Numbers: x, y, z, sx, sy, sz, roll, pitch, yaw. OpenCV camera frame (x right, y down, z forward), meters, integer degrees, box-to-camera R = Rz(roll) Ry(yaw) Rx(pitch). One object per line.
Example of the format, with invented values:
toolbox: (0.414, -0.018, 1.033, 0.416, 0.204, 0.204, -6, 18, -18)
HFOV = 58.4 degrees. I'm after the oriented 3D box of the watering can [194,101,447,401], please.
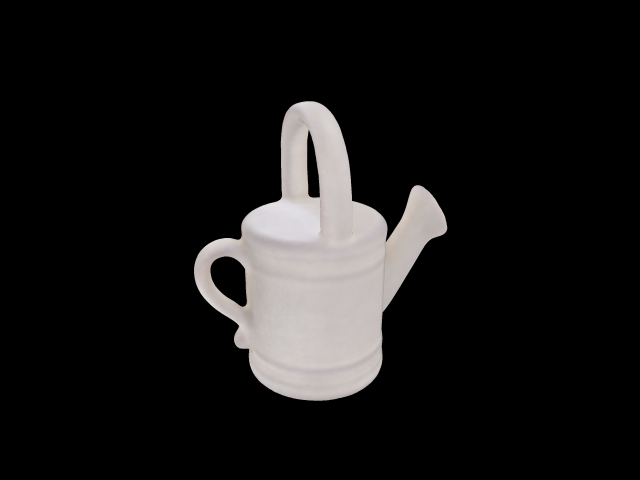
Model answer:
watering can: (0.003, 0.001, 0.402, 0.173, 0.194, 0.100, -18, 28, -37)
